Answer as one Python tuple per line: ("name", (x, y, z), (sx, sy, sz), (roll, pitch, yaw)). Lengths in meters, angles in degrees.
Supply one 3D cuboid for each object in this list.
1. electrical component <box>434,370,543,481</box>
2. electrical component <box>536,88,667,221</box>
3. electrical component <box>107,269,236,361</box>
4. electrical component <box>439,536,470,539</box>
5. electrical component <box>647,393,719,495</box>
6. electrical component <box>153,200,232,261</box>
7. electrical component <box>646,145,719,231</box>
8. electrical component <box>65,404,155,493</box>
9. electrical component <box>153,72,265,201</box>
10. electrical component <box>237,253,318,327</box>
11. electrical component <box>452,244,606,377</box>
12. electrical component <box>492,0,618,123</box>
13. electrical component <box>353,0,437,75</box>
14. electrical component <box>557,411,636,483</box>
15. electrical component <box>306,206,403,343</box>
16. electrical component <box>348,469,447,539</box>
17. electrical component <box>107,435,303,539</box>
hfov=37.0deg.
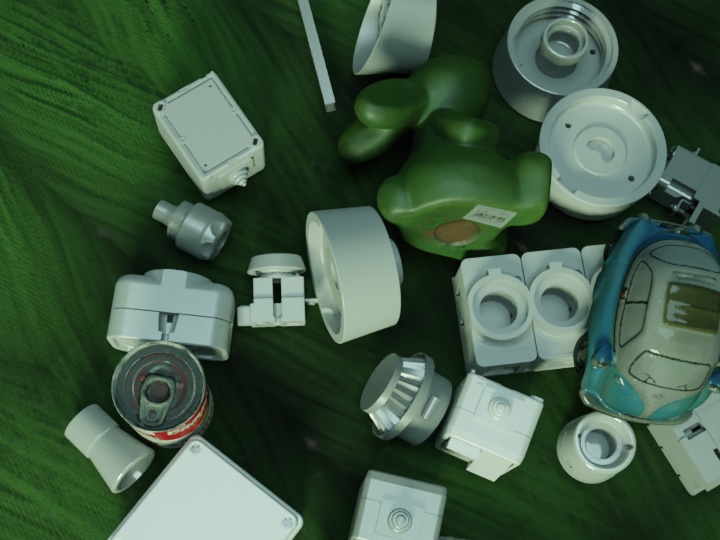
("electrical component", (0.098, 0.122, 0.835), (0.062, 0.096, 0.061), (23, 73, 4))
("electrical component", (0.202, -0.095, 0.927), (0.108, 0.060, 0.108), (1, 73, -3))
("electrical component", (-0.151, 0.036, 0.870), (0.095, 0.053, 0.059), (6, 73, -1))
("electrical component", (0.087, 0.227, 0.835), (0.061, 0.035, 0.035), (9, 73, -3))
("electrical component", (0.273, 0.127, 0.868), (0.056, 0.050, 0.089), (-27, 76, -10))
("electrical component", (-0.142, -0.037, 0.898), (0.062, 0.043, 0.043), (27, 73, 6))
("electrical component", (0.288, -0.072, 0.935), (0.064, 0.042, 0.081), (30, 73, 10))
("electrical component", (-0.199, 0.137, 0.844), (0.065, 0.044, 0.044), (41, 75, 13))
("electrical component", (-0.123, -0.106, 0.911), (0.062, 0.061, 0.096), (-33, 77, -12))
("electrical component", (-0.068, 0.017, 0.886), (0.066, 0.048, 0.055), (-2, 81, -4))
("electrical component", (0.159, 0.033, 0.885), (0.150, 0.061, 0.089), (-6, 73, -5))
("electrical component", (0.176, -0.191, 0.955), (0.108, 0.060, 0.108), (1, 73, -3))
("electrical component", (0.032, -0.217, 0.938), (0.064, 0.099, 0.099), (4, 73, -8))
("electrical component", (0.190, 0.140, 0.861), (0.055, 0.047, 0.055), (1, 73, -3))
("electrical component", (0.000, 0.000, 0.865), (0.060, 0.108, 0.108), (-12, 74, -13))
("electrical component", (0.028, 0.183, 0.813), (0.062, 0.096, 0.061), (13, 71, 1))
("electrical component", (-0.117, 0.202, 0.820), (0.109, 0.056, 0.108), (37, 75, 8))
